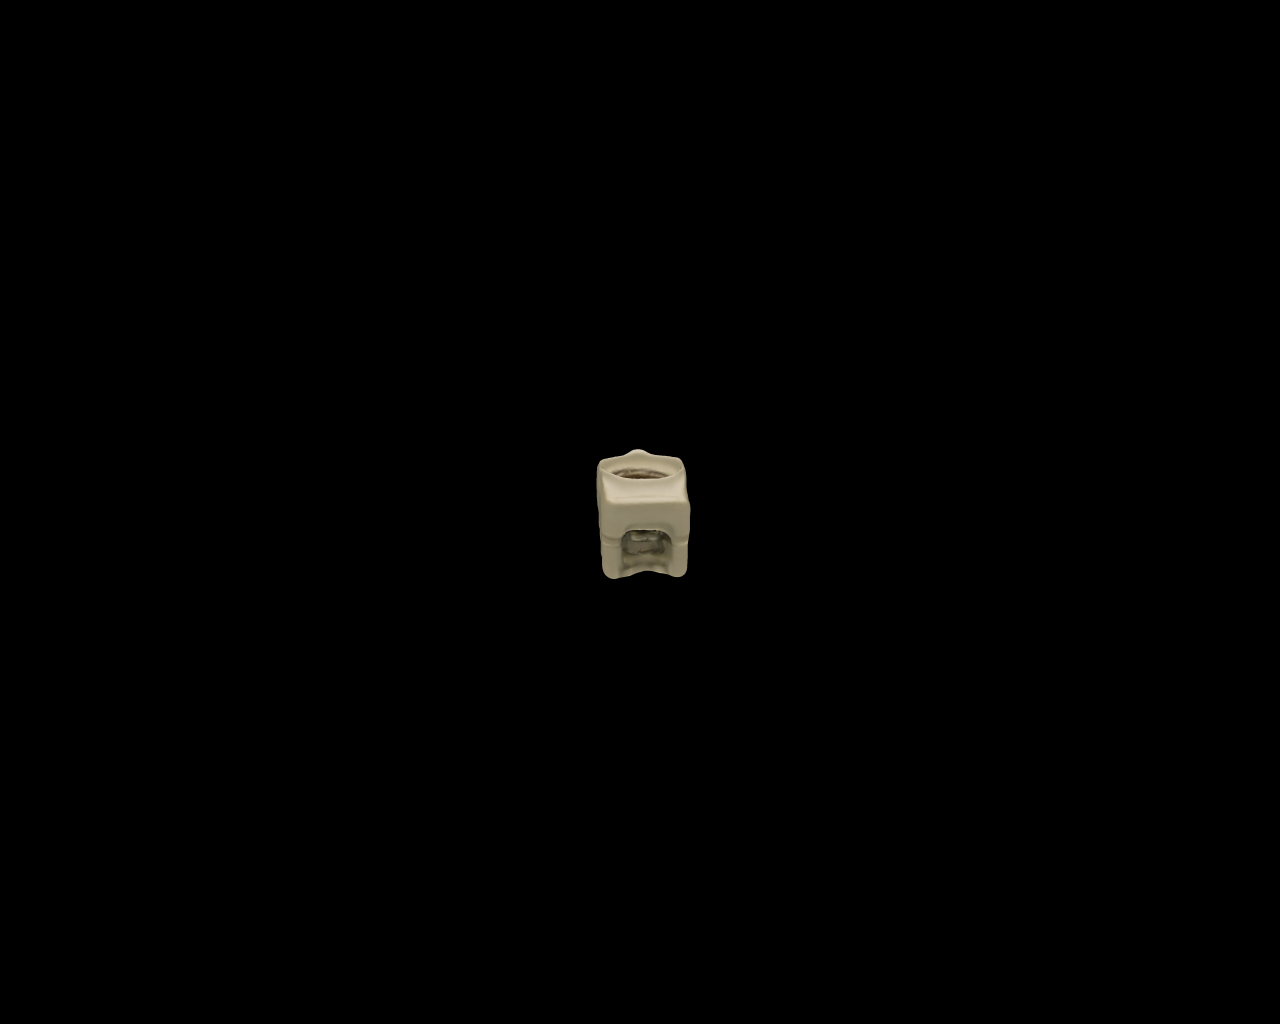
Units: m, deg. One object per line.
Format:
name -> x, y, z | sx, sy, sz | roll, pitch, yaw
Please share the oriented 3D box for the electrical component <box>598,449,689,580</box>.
electrical component -> 0.001, -0.003, 0.650 | 0.050, 0.055, 0.089 | -1, 20, -3
